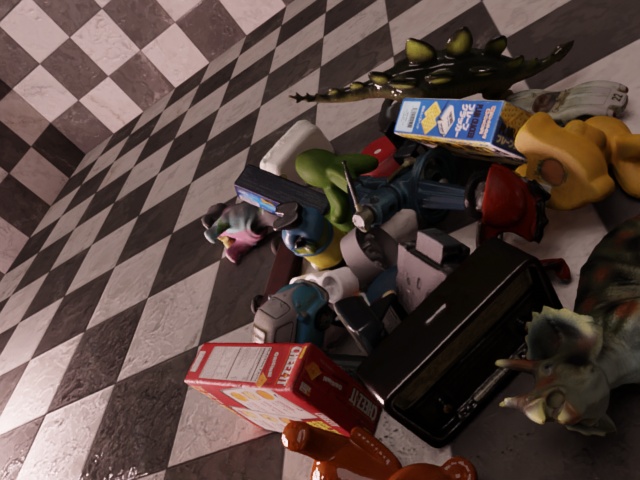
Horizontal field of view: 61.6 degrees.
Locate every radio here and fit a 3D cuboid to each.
[{"bbox_3d":[0.166,0.120,0.615,0.229,0.131,0.073,-43,32,-2],"label":"radio"}]

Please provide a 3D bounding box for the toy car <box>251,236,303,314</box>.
[{"bbox_3d":[-0.063,0.063,1.007,0.089,0.053,0.202,-12,47,32],"label":"toy car"}]

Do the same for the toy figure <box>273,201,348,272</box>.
[{"bbox_3d":[-0.002,0.001,0.896,0.089,0.180,0.082,11,69,38],"label":"toy figure"}]

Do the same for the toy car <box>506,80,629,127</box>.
[{"bbox_3d":[0.375,-0.207,0.847,0.202,0.056,0.073,7,56,52],"label":"toy car"}]

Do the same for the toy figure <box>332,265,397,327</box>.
[{"bbox_3d":[0.082,0.092,0.810,0.154,0.064,0.058,-37,69,18],"label":"toy figure"}]

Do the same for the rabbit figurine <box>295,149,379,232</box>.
[{"bbox_3d":[0.031,-0.094,0.959,0.159,0.170,0.121,-14,40,56],"label":"rabbit figurine"}]

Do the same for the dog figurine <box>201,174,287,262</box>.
[{"bbox_3d":[-0.147,-0.061,1.203,0.219,0.108,0.192,-36,29,2],"label":"dog figurine"}]

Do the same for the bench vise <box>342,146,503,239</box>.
[{"bbox_3d":[0.165,-0.072,0.820,0.241,0.128,0.223,12,24,41],"label":"bench vise"}]

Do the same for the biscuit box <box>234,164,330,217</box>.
[{"bbox_3d":[-0.074,-0.086,1.090,0.203,0.059,0.063,24,65,15],"label":"biscuit box"}]

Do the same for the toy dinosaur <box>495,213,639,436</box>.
[{"bbox_3d":[0.328,0.049,0.548,0.192,0.131,0.405,5,49,49],"label":"toy dinosaur"}]

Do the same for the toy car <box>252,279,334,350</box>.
[{"bbox_3d":[-0.053,0.139,0.818,0.109,0.103,0.161,22,102,54],"label":"toy car"}]

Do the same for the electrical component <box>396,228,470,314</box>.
[{"bbox_3d":[0.152,0.055,0.708,0.058,0.134,0.115,-8,21,-25],"label":"electrical component"}]

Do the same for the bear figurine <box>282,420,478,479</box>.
[{"bbox_3d":[0.057,0.269,0.568,0.196,0.132,0.120,-6,68,50],"label":"bear figurine"}]

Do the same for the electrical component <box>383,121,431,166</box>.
[{"bbox_3d":[0.170,-0.166,0.963,0.048,0.119,0.075,0,49,55],"label":"electrical component"}]

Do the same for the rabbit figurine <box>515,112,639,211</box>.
[{"bbox_3d":[0.356,-0.117,0.703,0.173,0.121,0.163,-31,34,-34],"label":"rabbit figurine"}]

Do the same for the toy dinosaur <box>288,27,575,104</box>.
[{"bbox_3d":[0.188,-0.275,0.919,0.472,0.198,0.105,-12,79,13],"label":"toy dinosaur"}]

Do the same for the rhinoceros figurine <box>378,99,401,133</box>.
[{"bbox_3d":[0.196,-0.260,1.091,0.190,0.073,0.112,0,50,48],"label":"rhinoceros figurine"}]

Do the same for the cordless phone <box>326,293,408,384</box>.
[{"bbox_3d":[0.034,0.142,0.715,0.184,0.146,0.089,-10,38,38],"label":"cordless phone"}]

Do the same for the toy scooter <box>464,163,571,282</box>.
[{"bbox_3d":[0.252,-0.005,0.688,0.135,0.075,0.183,7,95,31],"label":"toy scooter"}]
